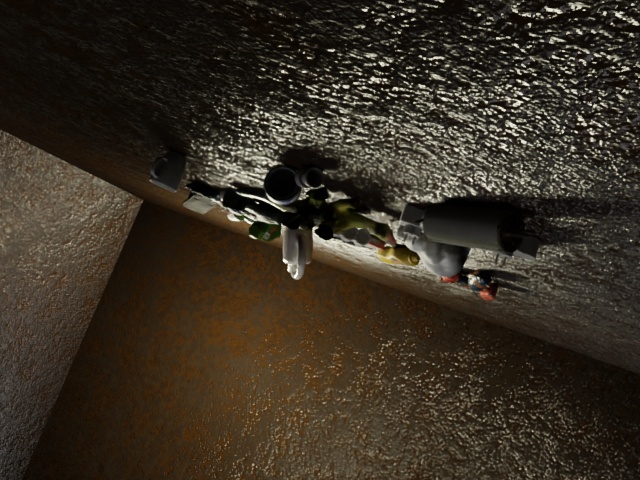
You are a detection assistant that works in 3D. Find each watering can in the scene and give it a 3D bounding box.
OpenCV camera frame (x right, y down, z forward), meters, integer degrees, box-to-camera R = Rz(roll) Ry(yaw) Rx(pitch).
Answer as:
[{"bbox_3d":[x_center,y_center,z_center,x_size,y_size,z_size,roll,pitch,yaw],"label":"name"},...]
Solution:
[{"bbox_3d":[-0.085,0.027,1.847,0.104,0.225,0.346,4,176,-10],"label":"watering can"}]

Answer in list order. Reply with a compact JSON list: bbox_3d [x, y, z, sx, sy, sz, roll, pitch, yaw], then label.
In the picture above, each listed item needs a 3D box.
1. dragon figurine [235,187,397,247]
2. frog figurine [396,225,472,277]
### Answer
[{"bbox_3d":[0.004,-0.067,1.333,0.412,0.122,0.242,20,-179,16],"label":"dragon figurine"},{"bbox_3d":[0.252,0.020,1.185,0.159,0.121,0.139,10,-167,-7],"label":"frog figurine"}]
